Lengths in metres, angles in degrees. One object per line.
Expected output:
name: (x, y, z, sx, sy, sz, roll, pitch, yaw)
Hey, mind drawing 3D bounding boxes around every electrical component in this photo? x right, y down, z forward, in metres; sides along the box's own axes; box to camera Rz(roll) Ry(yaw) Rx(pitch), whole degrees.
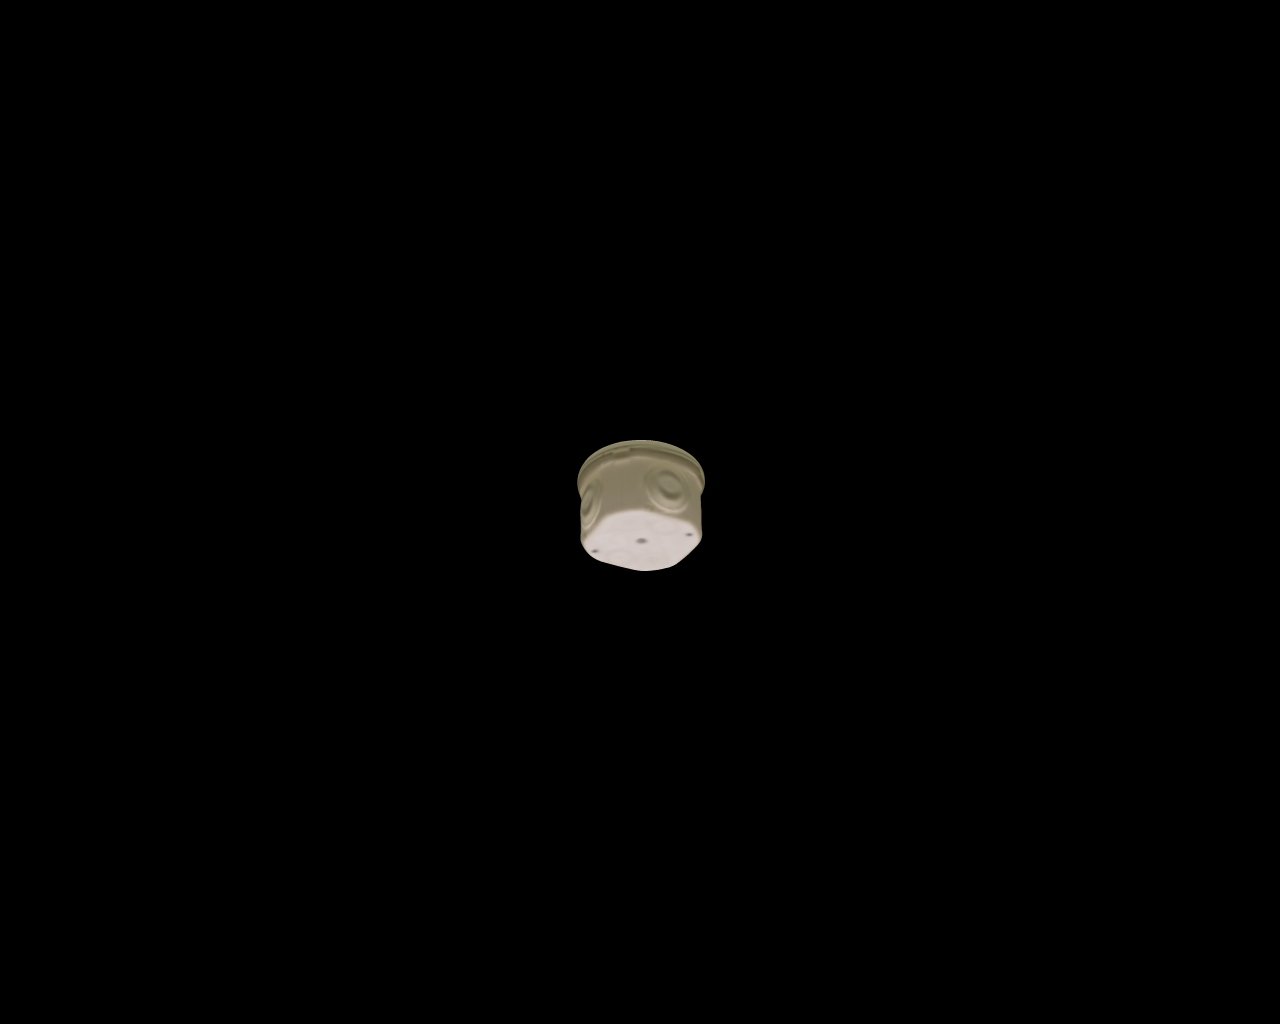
electrical component: (0.001, -0.003, 0.650, 0.080, 0.051, 0.080, 0, -33, 0)
